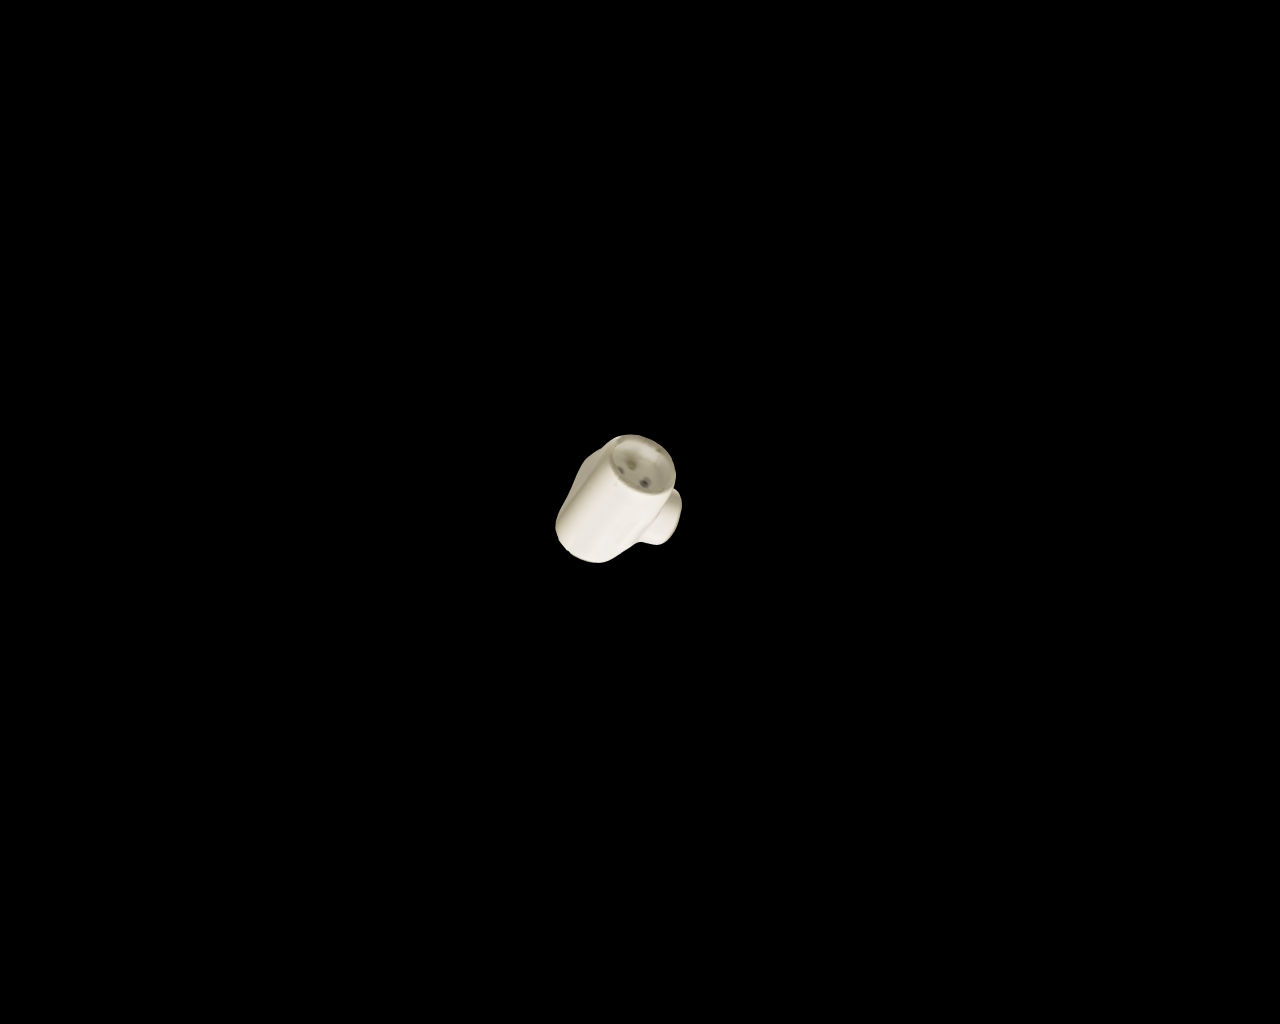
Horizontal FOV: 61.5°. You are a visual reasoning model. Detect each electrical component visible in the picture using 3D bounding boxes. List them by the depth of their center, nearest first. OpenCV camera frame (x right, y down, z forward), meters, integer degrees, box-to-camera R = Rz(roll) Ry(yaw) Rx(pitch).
[{"bbox_3d":[0.001,-0.003,0.650,0.079,0.043,0.077,17,-41,-21],"label":"electrical component"}]
